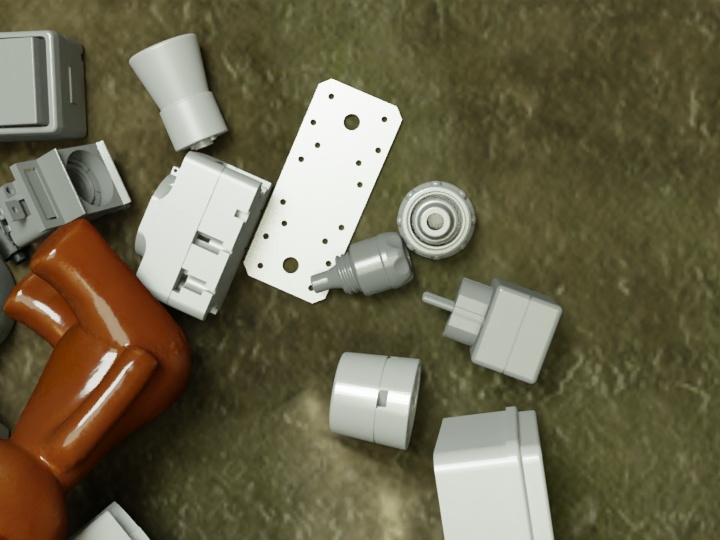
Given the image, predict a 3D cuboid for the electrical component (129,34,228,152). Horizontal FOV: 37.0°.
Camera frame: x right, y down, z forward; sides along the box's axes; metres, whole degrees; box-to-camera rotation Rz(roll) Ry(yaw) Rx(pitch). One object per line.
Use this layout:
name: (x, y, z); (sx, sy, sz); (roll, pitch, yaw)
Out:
electrical component: (-0.108, -0.106, 0.657); (0.044, 0.044, 0.065); (-22, 96, 6)

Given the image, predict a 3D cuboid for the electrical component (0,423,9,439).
electrical component: (-0.261, 0.110, 0.664); (0.062, 0.096, 0.061); (3, 66, 4)

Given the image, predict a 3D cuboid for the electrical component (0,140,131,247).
electrical component: (-0.183, -0.045, 0.653); (0.064, 0.081, 0.042); (-22, 92, 28)

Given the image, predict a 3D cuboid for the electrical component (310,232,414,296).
electrical component: (0.000, 0.000, 0.658); (0.061, 0.035, 0.035); (-18, 92, 9)

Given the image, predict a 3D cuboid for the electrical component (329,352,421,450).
electrical component: (0.009, 0.078, 0.653); (0.047, 0.055, 0.055); (9, 94, 8)

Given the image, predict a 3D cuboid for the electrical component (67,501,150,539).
electrical component: (-0.126, 0.219, 0.649); (0.062, 0.089, 0.150); (-39, 90, -22)

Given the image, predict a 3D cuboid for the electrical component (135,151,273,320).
electrical component: (-0.099, -0.023, 0.656); (0.056, 0.050, 0.089); (24, 96, 3)

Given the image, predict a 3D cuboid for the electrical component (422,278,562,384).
electrical component: (0.073, 0.028, 0.638); (0.077, 0.066, 0.047); (20, 95, 3)

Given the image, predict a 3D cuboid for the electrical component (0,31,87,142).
electrical component: (-0.223, -0.111, 0.655); (0.096, 0.061, 0.061); (-1, 94, 5)

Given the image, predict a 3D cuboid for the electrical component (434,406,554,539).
electrical component: (0.079, 0.128, 0.620); (0.057, 0.113, 0.078); (-8, 93, 8)

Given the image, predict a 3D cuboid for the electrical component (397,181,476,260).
electrical component: (0.045, -0.029, 0.638); (0.048, 0.062, 0.048); (0, 94, 5)
